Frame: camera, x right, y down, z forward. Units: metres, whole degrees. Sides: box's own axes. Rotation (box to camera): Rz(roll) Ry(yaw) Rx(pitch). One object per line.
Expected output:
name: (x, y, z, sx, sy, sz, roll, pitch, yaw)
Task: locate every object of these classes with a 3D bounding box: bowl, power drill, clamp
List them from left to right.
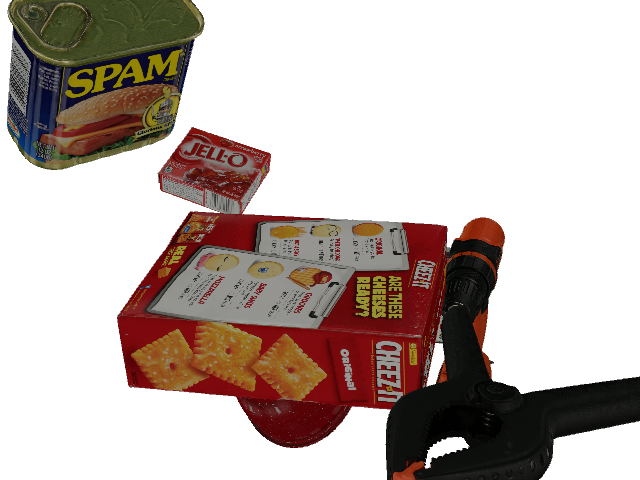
bowl: (-0.037, 0.125, 1.072, 0.162, 0.162, 0.055, 0, -14, 39)
power drill: (0.151, 0.090, 1.099, 0.057, 0.188, 0.184, 11, 28, 15)
clamp: (0.096, 0.098, 0.632, 0.165, 0.036, 0.209, 20, 30, 39)

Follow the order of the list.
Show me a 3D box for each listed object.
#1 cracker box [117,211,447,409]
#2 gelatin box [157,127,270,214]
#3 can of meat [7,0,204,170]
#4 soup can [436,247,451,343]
cracker box: (-0.020, 0.048, 0.794, 0.214, 0.072, 0.164, 4, 29, 12)
gelatin box: (-0.104, -0.068, 1.047, 0.089, 0.073, 0.030, 20, -40, 11)
can of meat: (-0.123, -0.093, 0.596, 0.101, 0.057, 0.084, -19, -31, -33)
soup can: (0.152, 0.068, 1.328, 0.068, 0.102, 0.068, 1, 24, -1)
